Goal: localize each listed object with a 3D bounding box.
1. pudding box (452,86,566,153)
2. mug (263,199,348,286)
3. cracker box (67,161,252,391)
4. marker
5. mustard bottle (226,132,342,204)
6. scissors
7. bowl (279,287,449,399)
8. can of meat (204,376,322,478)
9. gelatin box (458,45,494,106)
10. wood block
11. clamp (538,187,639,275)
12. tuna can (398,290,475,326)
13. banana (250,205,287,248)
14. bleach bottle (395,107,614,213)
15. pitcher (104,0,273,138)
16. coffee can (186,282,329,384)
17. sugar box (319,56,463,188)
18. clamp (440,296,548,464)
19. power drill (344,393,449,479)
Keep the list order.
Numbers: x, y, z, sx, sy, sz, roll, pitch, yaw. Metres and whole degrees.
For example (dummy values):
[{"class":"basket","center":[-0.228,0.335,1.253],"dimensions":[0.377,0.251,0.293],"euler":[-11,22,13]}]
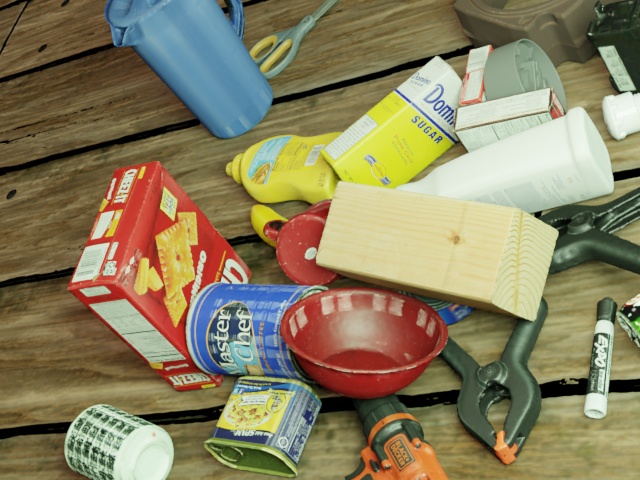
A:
[{"class":"pudding box","center":[0.210,-0.113,1.140],"dimensions":[0.114,0.090,0.039],"euler":[-11,49,30]},{"class":"mug","center":[-0.008,0.001,1.166],"dimensions":[0.117,0.081,0.093],"euler":[21,106,17]},{"class":"cracker box","center":[-0.167,0.043,1.184],"dimensions":[0.072,0.213,0.164],"euler":[-8,49,28]},{"class":"marker","center":[0.255,0.104,0.965],"dimensions":[0.020,0.020,0.121],"euler":[-7,50,32]},{"class":"mustard bottle","center":[-0.042,-0.089,1.330],"dimensions":[0.192,0.058,0.096],"euler":[3,55,38]},{"class":"scissors","center":[-0.035,-0.314,1.562],"dimensions":[0.096,0.016,0.201],"euler":[18,65,45]},{"class":"bowl","center":[0.041,0.106,1.033],"dimensions":[0.162,0.055,0.162],"euler":[1,25,-1]},{"class":"can of meat","center":[-0.056,0.189,1.091],"dimensions":[0.102,0.057,0.084],"euler":[-1,52,36]},{"class":"gelatin box","center":[0.190,-0.164,1.215],"dimensions":[0.030,0.073,0.089],"euler":[-9,50,32]},{"class":"wood block","center":[0.109,0.008,1.032],"dimensions":[0.206,0.090,0.091],"euler":[12,83,40]},{"class":"clamp","center":[0.258,-0.001,1.019],"dimensions":[0.210,0.036,0.164],"euler":[-16,26,34]},{"class":"tuna can","center":[0.126,0.047,1.101],"dimensions":[0.086,0.033,0.086],"euler":[-20,44,21]},{"class":"banana","center":[-0.018,-0.010,1.261],"dimensions":[0.198,0.037,0.069],"euler":[4,42,38]},{"class":"bleach bottle","center":[0.168,-0.057,1.111],"dimensions":[0.251,0.102,0.068],"euler":[-16,56,26]},{"class":"pitcher","center":[-0.160,-0.260,1.431],"dimensions":[0.149,0.242,0.145],"euler":[-28,42,13]},{"class":"coffee can","center":[-0.058,0.098,1.138],"dimensions":[0.141,0.102,0.102],"euler":[0,54,36]},{"class":"sugar box","center":[0.095,-0.120,1.230],"dimensions":[0.176,0.093,0.048],"euler":[-38,41,2]},{"class":"clamp","center":[0.172,0.124,0.995],"dimensions":[0.120,0.039,0.171],"euler":[-30,43,17]},{"class":"power drill","center":[0.020,0.231,0.994],"dimensions":[0.187,0.057,0.184],"euler":[-37,36,4]}]
